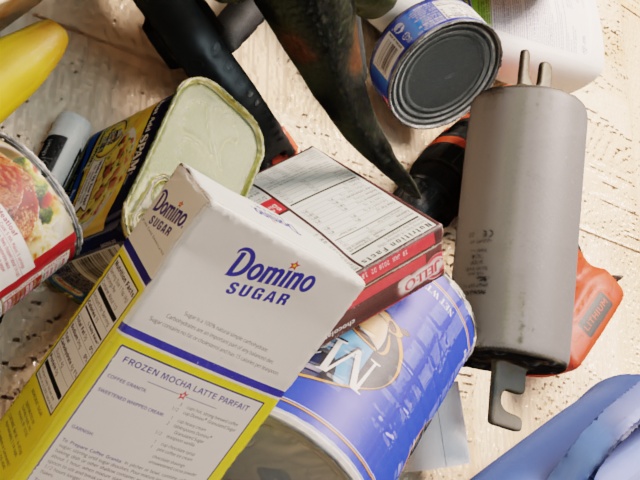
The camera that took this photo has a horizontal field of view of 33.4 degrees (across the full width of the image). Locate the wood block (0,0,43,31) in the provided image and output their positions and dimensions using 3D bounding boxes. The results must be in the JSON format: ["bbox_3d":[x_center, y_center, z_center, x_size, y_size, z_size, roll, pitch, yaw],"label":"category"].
[{"bbox_3d":[-0.201,-0.180,0.449,0.090,0.091,0.206,-42,107,-44],"label":"wood block"}]

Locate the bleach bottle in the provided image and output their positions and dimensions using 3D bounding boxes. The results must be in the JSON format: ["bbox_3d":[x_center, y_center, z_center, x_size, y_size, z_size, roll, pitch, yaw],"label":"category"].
[{"bbox_3d":[0.107,-0.176,0.781,0.250,0.068,0.102,8,67,-41],"label":"bleach bottle"}]

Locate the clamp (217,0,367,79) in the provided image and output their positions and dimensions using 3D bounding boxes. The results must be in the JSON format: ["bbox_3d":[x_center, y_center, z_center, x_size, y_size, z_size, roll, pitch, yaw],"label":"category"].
[{"bbox_3d":[-0.008,-0.175,0.644,0.120,0.039,0.171,-4,104,-46],"label":"clamp"}]

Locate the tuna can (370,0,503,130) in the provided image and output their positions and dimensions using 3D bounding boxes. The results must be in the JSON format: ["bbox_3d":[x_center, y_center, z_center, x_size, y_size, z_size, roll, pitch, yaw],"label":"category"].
[{"bbox_3d":[0.077,-0.118,0.713,0.085,0.086,0.034,14,33,-42],"label":"tuna can"}]

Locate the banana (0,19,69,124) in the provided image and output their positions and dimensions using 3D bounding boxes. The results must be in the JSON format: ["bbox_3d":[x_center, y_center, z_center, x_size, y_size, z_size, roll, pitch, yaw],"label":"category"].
[{"bbox_3d":[-0.181,-0.041,0.443,0.037,0.070,0.197,52,39,-2],"label":"banana"}]

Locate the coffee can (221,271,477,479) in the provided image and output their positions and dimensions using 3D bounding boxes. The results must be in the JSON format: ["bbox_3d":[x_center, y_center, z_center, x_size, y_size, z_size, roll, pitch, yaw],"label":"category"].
[{"bbox_3d":[0.011,0.080,0.573,0.102,0.103,0.140,55,46,-18],"label":"coffee can"}]

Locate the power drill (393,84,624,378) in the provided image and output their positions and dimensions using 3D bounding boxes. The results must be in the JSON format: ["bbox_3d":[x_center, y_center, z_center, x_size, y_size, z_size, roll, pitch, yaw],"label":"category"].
[{"bbox_3d":[0.134,0.002,0.755,0.184,0.058,0.187,-43,110,-39],"label":"power drill"}]

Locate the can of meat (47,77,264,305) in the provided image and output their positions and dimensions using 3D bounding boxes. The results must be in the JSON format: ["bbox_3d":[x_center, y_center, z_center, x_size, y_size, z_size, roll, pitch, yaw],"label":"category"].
[{"bbox_3d":[-0.085,-0.020,0.521,0.057,0.084,0.102,40,52,-31],"label":"can of meat"}]

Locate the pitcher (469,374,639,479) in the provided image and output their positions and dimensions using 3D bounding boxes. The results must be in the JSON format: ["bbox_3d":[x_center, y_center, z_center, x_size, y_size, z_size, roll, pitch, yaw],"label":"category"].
[{"bbox_3d":[0.157,0.174,0.669,0.242,0.145,0.149,-18,90,-44],"label":"pitcher"}]

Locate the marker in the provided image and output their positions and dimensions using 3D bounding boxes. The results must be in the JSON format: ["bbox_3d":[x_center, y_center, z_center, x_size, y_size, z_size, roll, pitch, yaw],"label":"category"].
[{"bbox_3d":[-0.139,-0.010,0.510,0.020,0.020,0.121,38,53,-31],"label":"marker"}]

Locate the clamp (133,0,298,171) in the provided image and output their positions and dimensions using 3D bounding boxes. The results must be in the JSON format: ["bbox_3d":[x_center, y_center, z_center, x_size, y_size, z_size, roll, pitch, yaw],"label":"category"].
[{"bbox_3d":[-0.071,-0.110,0.547,0.036,0.165,0.210,-35,118,1],"label":"clamp"}]

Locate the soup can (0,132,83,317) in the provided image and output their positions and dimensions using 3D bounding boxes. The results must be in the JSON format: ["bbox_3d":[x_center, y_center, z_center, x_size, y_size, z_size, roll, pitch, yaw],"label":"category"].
[{"bbox_3d":[-0.158,0.009,0.439,0.102,0.069,0.068,-43,109,-32],"label":"soup can"}]

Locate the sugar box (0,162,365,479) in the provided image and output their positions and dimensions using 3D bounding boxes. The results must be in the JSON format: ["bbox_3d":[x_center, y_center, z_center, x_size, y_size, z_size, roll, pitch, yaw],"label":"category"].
[{"bbox_3d":[-0.069,0.062,0.465,0.093,0.048,0.176,30,99,-37],"label":"sugar box"}]

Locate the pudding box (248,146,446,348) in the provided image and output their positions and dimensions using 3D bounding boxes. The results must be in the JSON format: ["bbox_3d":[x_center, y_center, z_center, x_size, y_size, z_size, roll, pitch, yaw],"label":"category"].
[{"bbox_3d":[-0.004,0.001,0.561,0.089,0.114,0.039,-27,133,-27],"label":"pudding box"}]
